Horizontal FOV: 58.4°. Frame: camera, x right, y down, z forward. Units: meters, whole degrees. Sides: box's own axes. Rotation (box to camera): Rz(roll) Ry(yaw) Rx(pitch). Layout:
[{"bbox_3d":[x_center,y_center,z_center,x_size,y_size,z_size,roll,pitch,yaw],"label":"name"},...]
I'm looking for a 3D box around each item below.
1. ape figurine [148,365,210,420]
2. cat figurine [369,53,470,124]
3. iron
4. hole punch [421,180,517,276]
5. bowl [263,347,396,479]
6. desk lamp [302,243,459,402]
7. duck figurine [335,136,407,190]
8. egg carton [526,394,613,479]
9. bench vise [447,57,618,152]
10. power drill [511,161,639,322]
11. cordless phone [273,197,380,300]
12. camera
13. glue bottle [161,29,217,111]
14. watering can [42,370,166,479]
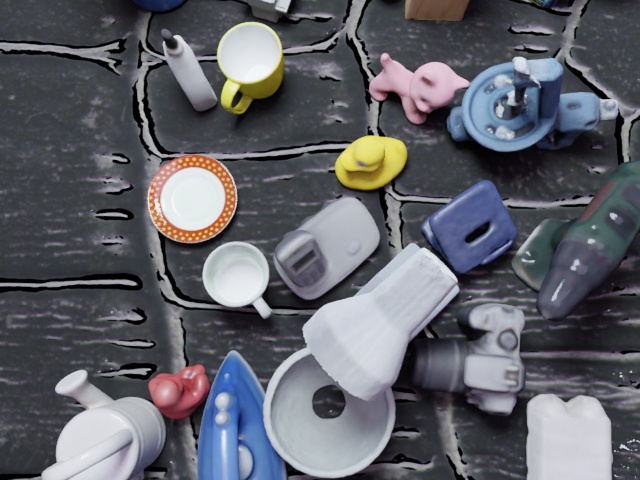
[{"bbox_3d":[-0.190,0.199,0.751,0.077,0.092,0.076,18,82,4],"label":"ape figurine"},{"bbox_3d":[0.136,-0.219,0.795,0.127,0.118,0.067,32,83,6],"label":"cat figurine"},{"bbox_3d":[-0.109,0.271,0.714,0.118,0.141,0.258,-7,81,0],"label":"iron"},{"bbox_3d":[0.207,-0.015,0.777,0.109,0.091,0.101,-35,82,-4],"label":"hole punch"},{"bbox_3d":[0.013,0.219,0.753,0.167,0.075,0.167,0,81,1],"label":"bowl"},{"bbox_3d":[0.084,0.087,0.701,0.203,0.213,0.118,-44,83,-5],"label":"desk lamp"},{"bbox_3d":[0.072,-0.116,0.797,0.104,0.086,0.077,-18,81,-1],"label":"duck figurine"},{"bbox_3d":[0.319,0.277,0.741,0.107,0.069,0.150,2,81,2],"label":"egg carton"},{"bbox_3d":[0.282,-0.188,0.736,0.207,0.220,0.121,-17,81,-1],"label":"bench vise"},{"bbox_3d":[0.317,0.011,0.711,0.075,0.208,0.230,38,84,7],"label":"power drill"},{"bbox_3d":[0.007,0.003,0.730,0.147,0.185,0.094,-42,83,-5],"label":"cordless phone"},{"bbox_3d":[0.190,0.150,0.747,0.136,0.101,0.143,6,81,2],"label":"camera"},{"bbox_3d":[-0.185,-0.239,0.776,0.037,0.173,0.078,-28,82,-3],"label":"glue bottle"},{"bbox_3d":[-0.268,0.247,0.694,0.173,0.194,0.101,44,85,7],"label":"watering can"}]
